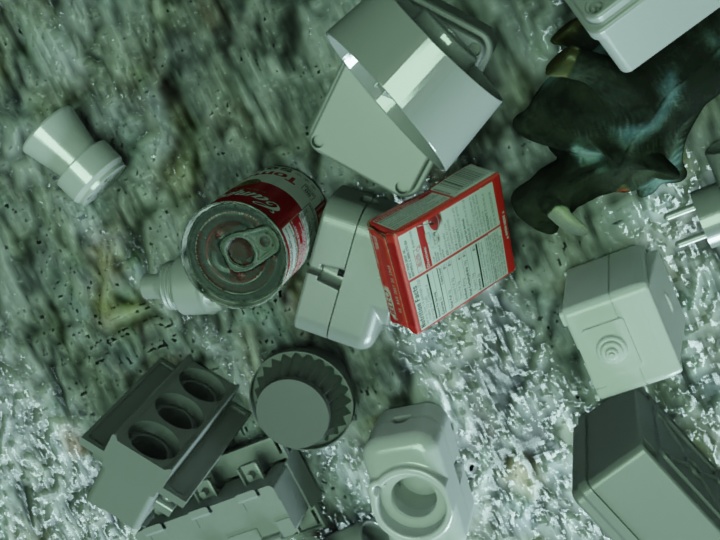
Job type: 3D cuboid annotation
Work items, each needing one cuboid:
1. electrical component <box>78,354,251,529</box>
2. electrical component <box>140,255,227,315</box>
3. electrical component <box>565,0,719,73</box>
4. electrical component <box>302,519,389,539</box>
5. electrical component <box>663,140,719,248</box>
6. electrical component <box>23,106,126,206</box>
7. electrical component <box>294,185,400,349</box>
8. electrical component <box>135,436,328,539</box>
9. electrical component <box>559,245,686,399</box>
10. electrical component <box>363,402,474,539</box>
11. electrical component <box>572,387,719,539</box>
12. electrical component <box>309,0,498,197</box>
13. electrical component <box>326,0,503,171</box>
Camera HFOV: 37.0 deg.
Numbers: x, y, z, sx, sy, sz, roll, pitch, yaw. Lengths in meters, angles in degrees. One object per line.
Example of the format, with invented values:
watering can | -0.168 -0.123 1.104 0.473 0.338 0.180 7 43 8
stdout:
electrical component | -0.136 0.118 0.742 0.079 0.121 0.063 31 115 2
electrical component | -0.121 0.010 0.745 0.062 0.043 0.043 -3 107 17
electrical component | 0.147 -0.178 0.551 0.109 0.056 0.108 -36 56 17
electrical component | -0.024 0.215 0.776 0.077 0.044 0.079 -39 138 22
electrical component | 0.224 -0.037 0.644 0.079 0.044 0.077 -22 102 19
electrical component | -0.194 -0.077 0.733 0.055 0.045 0.045 45 112 -4
electrical component | 0.000 0.000 0.706 0.059 0.053 0.095 19 111 7
electrical component | -0.097 0.177 0.784 0.121 0.063 0.078 -23 101 20
electrical component | 0.162 0.031 0.653 0.061 0.096 0.061 -21 102 19
electrical component | 0.041 0.148 0.743 0.054 0.059 0.095 -13 104 18
electrical component | 0.189 0.140 0.677 0.056 0.108 0.108 -41 95 19
electrical component | 0.026 -0.111 0.661 0.078 0.057 0.113 29 112 3
electrical component | 0.027 -0.104 0.580 0.099 0.099 0.064 44 106 -3
